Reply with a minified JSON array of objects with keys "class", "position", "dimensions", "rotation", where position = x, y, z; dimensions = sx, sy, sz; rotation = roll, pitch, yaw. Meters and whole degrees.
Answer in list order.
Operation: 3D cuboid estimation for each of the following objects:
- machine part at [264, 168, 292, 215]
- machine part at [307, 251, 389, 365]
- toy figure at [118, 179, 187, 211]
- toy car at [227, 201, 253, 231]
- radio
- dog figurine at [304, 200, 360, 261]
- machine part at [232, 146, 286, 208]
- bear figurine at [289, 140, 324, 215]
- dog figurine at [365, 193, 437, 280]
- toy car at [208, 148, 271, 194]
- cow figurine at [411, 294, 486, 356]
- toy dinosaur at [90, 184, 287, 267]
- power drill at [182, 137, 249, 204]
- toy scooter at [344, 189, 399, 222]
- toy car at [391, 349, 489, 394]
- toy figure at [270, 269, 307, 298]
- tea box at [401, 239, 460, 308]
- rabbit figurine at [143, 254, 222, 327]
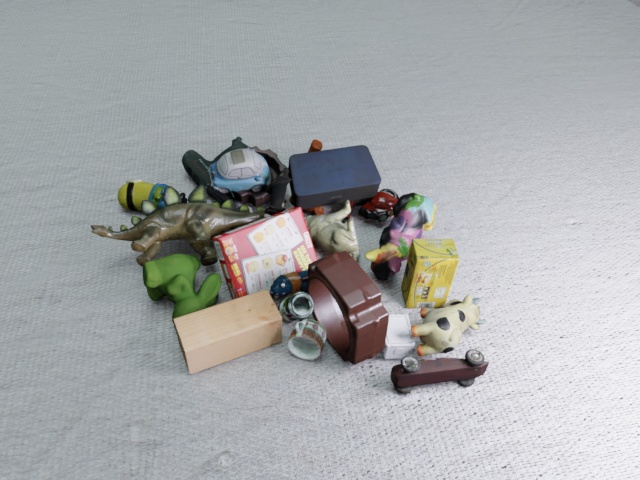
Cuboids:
[{"class":"machine part","position":[-0.107,-0.116,1.348],"dimensions":[0.039,0.084,0.139],"rotation":[32,40,-27]},{"class":"machine part","position":[0.051,0.141,1.122],"dimensions":[0.087,0.200,0.202],"rotation":[-23,51,-22]},{"class":"toy figure","position":[-0.452,-0.112,1.439],"dimensions":[0.180,0.082,0.089],"rotation":[14,43,8]},{"class":"toy car","position":[-0.276,-0.056,1.410],"dimensions":[0.202,0.056,0.073],"rotation":[-5,52,-7]},{"class":"radio","position":[0.032,-0.166,1.404],"dimensions":[0.230,0.073,0.131],"rotation":[-10,65,-12]},{"class":"dog figurine","position":[-0.002,-0.003,1.357],"dimensions":[0.191,0.121,0.172],"rotation":[-13,41,3]},{"class":"machine part","position":[-0.176,-0.172,1.467],"dimensions":[0.179,0.056,0.179],"rotation":[4,60,-7]},{"class":"bear figurine","position":[-0.010,-0.165,1.489],"dimensions":[0.120,0.132,0.196],"rotation":[28,37,-13]},{"class":"dog figurine","position":[0.192,-0.003,1.305],"dimensions":[0.109,0.191,0.219],"rotation":[28,34,14]},{"class":"toy car","position":[-0.206,-0.187,1.381],"dimensions":[0.162,0.102,0.109],"rotation":[-8,61,-15]},{"class":"cow figurine","position":[0.281,0.177,1.157],"dimensions":[0.127,0.085,0.195],"rotation":[-8,11,26]},{"class":"toy dinosaur","position":[-0.301,-0.043,1.303],"dimensions":[0.471,0.105,0.199],"rotation":[-1,53,-18]},{"class":"power drill","position":[-0.268,-0.201,1.549],"dimensions":[0.232,0.085,0.207],"rotation":[36,60,21]},{"class":"toy scooter","position":[0.121,-0.091,1.457],"dimensions":[0.184,0.075,0.135],"rotation":[17,45,17]},{"class":"toy car","position":[0.241,0.262,1.089],"dimensions":[0.202,0.089,0.053],"rotation":[-5,41,-10]},{"class":"toy figure","position":[-0.047,0.097,1.217],"dimensions":[0.154,0.064,0.058],"rotation":[-3,30,-32]},{"class":"tea box","position":[0.247,0.077,1.222],"dimensions":[0.098,0.169,0.068],"rotation":[1,44,-5]},{"class":"rabbit figurine","position":[-0.302,0.126,1.204],"dimensions":[0.159,0.121,0.170],"rotation":[-16,65,-27]}]
